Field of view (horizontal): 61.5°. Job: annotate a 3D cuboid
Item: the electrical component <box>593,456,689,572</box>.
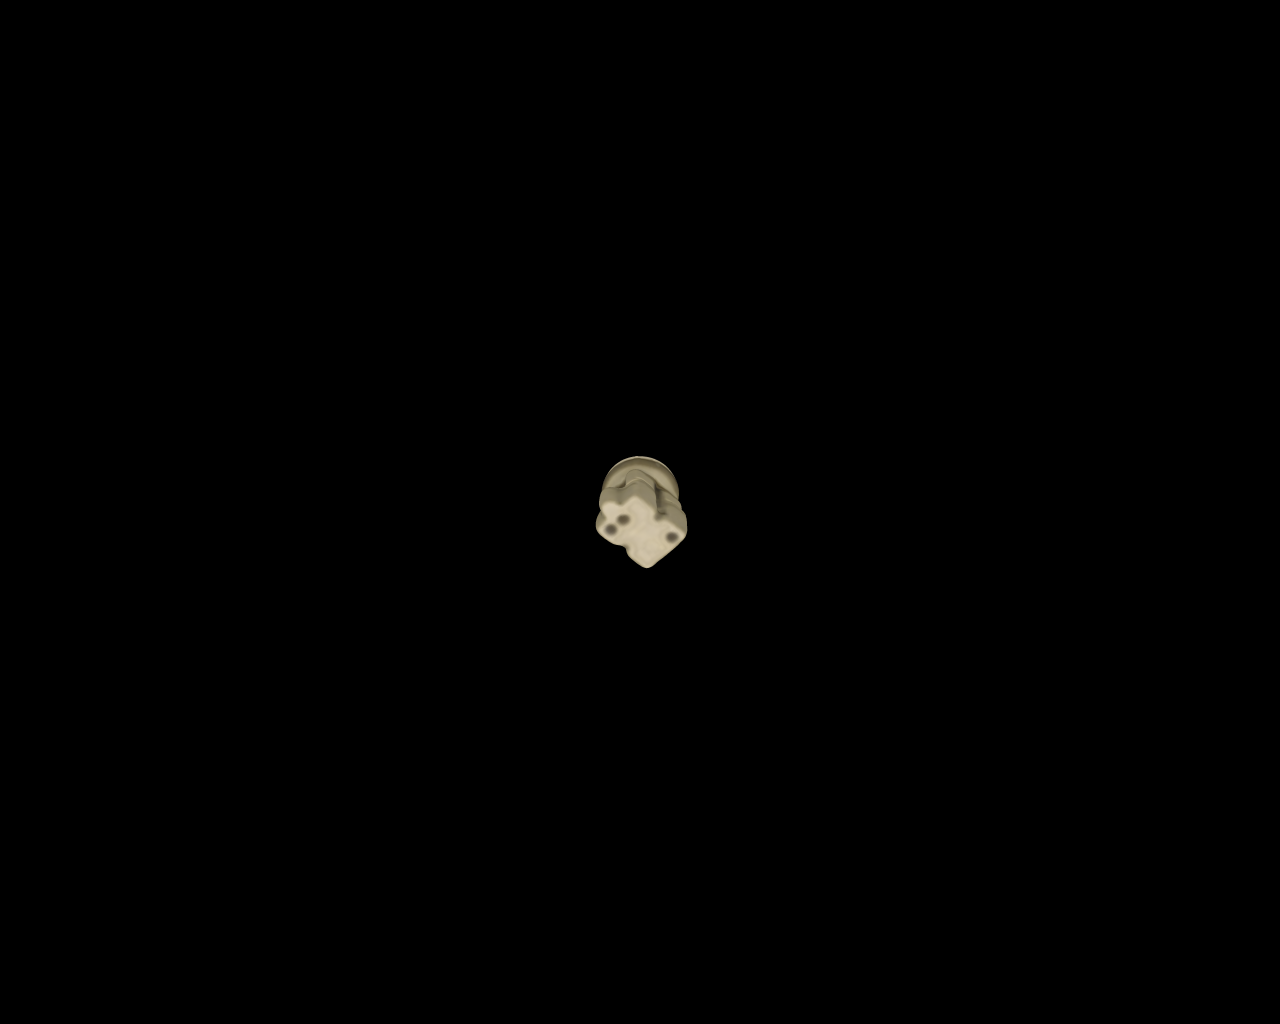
[{"bbox_3d":[0.001,-0.003,0.650,0.066,0.048,0.055,39,24,-22],"label":"electrical component"}]
